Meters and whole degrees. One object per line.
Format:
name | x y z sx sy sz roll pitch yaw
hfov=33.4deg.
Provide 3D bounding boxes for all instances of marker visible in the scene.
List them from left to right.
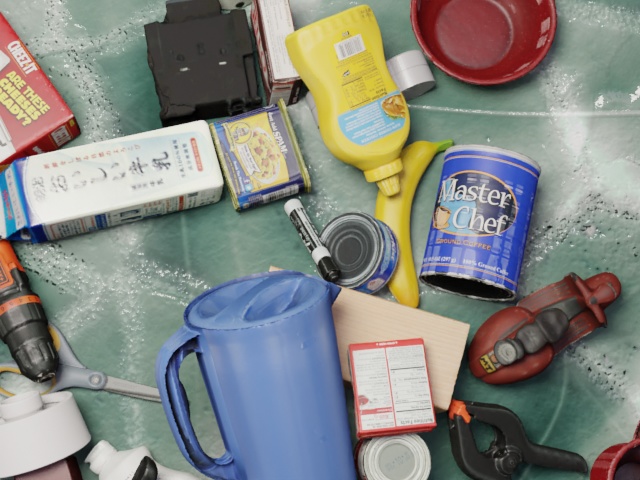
marker | -0.007 0.001 1.104 0.020 0.020 0.121 -23 47 -8

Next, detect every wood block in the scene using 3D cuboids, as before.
wood block | 0.035 0.104 1.083 0.206 0.090 0.091 16 78 0

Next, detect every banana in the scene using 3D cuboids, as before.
banana | 0.092 -0.027 1.139 0.069 0.037 0.198 14 78 1

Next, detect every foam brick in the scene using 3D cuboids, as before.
foam brick | -0.261 0.244 1.043 0.053 0.078 0.051 -17 79 -7

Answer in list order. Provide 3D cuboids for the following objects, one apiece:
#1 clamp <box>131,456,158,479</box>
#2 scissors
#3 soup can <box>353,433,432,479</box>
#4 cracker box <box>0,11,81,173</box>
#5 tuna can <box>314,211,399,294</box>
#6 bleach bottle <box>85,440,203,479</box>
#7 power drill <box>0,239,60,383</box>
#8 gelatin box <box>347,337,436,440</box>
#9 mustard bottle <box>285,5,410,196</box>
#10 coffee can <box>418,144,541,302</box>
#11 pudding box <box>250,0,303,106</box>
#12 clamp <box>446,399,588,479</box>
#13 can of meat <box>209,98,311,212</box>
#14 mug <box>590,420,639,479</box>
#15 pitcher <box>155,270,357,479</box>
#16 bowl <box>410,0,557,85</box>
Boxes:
clamp | -0.209 0.306 1.009 0.164 0.036 0.210 -19 110 -7
scissors | -0.237 0.125 1.099 0.201 0.016 0.096 -2 79 -4
soup can | 0.070 0.220 1.056 0.068 0.102 0.068 1 79 -3
cracker box | -0.385 -0.125 1.111 0.213 0.072 0.164 -35 83 -10
tuna can | 0.037 0.014 1.108 0.086 0.033 0.086 -10 71 30
bleach bottle | -0.121 0.279 1.054 0.251 0.068 0.102 37 78 6
power drill | -0.370 0.091 1.064 0.187 0.057 0.184 -25 68 -13
gelatin box | 0.067 0.141 1.011 0.073 0.030 0.089 -5 70 -5
mustard bottle | 0.041 -0.136 1.092 0.096 0.058 0.191 -26 100 -26
coffee can | 0.166 -0.017 1.109 0.103 0.103 0.140 13 78 -1
pudding box | -0.047 -0.208 1.139 0.039 0.090 0.113 -12 81 -8
clamp | 0.182 0.231 1.075 0.171 0.039 0.120 37 76 -16
can of meat | -0.064 -0.088 1.132 0.084 0.057 0.102 -18 80 -5
mug | 0.325 0.234 1.080 0.093 0.081 0.117 10 79 -1
pitcher | -0.044 0.161 0.975 0.149 0.145 0.243 -6 108 15
bowl | 0.175 -0.240 1.177 0.162 0.055 0.162 1 79 -4
